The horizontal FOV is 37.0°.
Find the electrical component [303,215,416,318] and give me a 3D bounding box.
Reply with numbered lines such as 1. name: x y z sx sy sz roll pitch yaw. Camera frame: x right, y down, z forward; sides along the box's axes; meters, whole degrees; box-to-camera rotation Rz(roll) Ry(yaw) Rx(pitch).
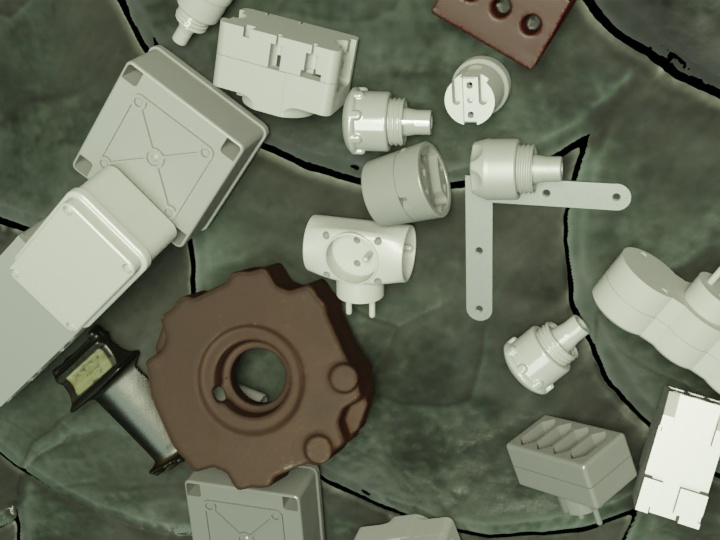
1. electrical component: 0.000 0.000 0.817 0.077 0.044 0.079 7 116 16

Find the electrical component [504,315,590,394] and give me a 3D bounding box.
1. electrical component: 0.141 0.058 0.798 0.048 0.048 0.062 45 113 -5

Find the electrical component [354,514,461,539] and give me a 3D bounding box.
1. electrical component: 0.056 0.291 0.924 0.089 0.061 0.150 -13 109 24

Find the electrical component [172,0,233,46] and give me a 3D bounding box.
1. electrical component: -0.117 -0.188 0.776 0.035 0.035 0.061 39 123 -2

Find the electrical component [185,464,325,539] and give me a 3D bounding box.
1. electrical component: -0.090 0.220 0.944 0.109 0.056 0.108 4 115 17

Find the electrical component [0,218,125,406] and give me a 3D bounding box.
1. electrical component: -0.282 0.033 0.919 0.089 0.061 0.150 47 119 -6

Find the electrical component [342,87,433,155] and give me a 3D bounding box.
1. electrical component: 0.020 -0.105 0.763 0.062 0.048 0.048 3 115 10

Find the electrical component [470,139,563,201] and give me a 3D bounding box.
1. electrical component: 0.109 -0.070 0.749 0.062 0.043 0.043 1 114 16

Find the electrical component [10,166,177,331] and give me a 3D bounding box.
1. electrical component: -0.204 -0.014 0.815 0.078 0.057 0.113 45 130 -8

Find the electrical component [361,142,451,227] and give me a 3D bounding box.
1. electrical component: 0.033 -0.060 0.774 0.047 0.055 0.055 -12 109 27

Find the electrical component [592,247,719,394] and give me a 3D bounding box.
1. electrical component: 0.239 0.027 0.744 0.138 0.052 0.073 34 120 2

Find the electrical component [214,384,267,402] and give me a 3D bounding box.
1. electrical component: -0.127 0.127 0.920 0.077 0.044 0.079 20 119 9

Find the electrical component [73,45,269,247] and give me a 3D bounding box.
1. electrical component: -0.144 -0.093 0.816 0.109 0.056 0.108 37 120 -1

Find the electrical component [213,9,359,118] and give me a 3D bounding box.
1. electrical component: -0.053 -0.144 0.765 0.089 0.050 0.055 17 118 11

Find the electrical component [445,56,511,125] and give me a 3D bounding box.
1. electrical component: 0.079 -0.121 0.733 0.040 0.046 0.040 7 116 15

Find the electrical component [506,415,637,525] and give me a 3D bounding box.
1. electrical component: 0.164 0.159 0.813 0.083 0.047 0.075 6 121 56
